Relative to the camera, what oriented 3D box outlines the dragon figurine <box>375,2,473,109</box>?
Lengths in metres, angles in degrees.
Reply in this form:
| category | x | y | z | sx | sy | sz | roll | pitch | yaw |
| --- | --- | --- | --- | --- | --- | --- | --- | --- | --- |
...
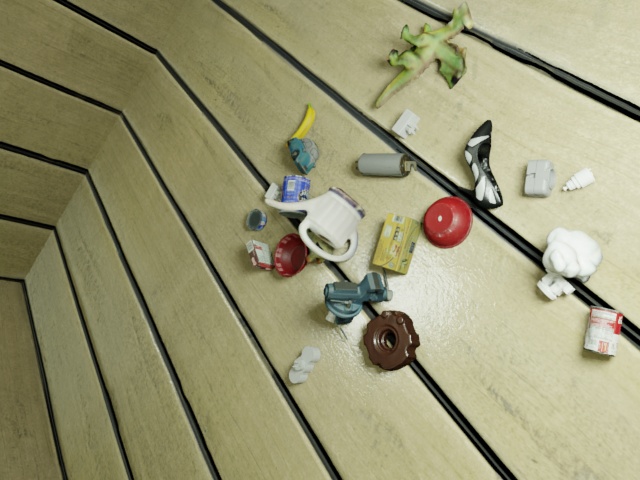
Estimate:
| category | x | y | z | sx | sy | sz | roll | pitch | yaw |
| --- | --- | --- | --- | --- | --- | --- | --- | --- | --- |
| dragon figurine | 0.357 | -0.574 | 1.672 | 0.246 | 0.122 | 0.405 | 37 | 110 | 33 |

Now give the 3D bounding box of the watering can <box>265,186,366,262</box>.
| category | x | y | z | sx | sy | sz | roll | pitch | yaw |
| --- | --- | --- | --- | --- | --- | --- | --- | --- | --- |
| watering can | 0.005 | -0.085 | 1.691 | 0.227 | 0.345 | 0.103 | -52 | 13 | -15 |

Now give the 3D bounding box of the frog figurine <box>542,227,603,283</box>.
| category | x | y | z | sx | sy | sz | roll | pitch | yaw |
| --- | --- | --- | --- | --- | --- | --- | --- | --- | --- |
| frog figurine | 0.591 | 0.028 | 1.222 | 0.121 | 0.158 | 0.140 | -36 | 56 | 26 |
